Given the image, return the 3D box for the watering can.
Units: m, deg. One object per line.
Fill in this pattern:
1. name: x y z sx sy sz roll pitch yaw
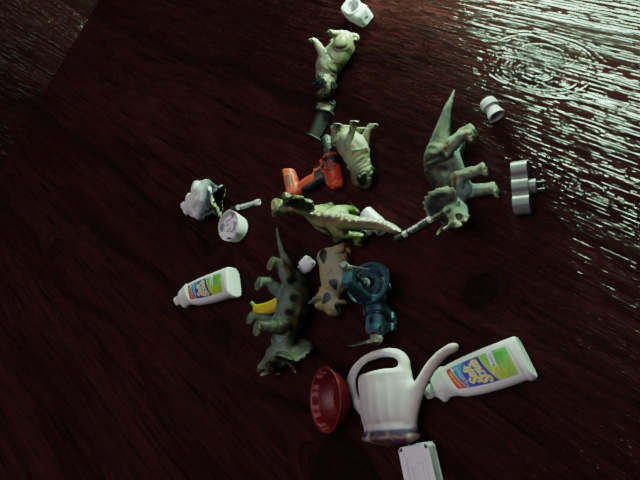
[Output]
1. watering can: 0.190 0.364 1.214 0.343 0.103 0.228 -25 60 43

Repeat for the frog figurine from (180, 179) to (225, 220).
1. frog figurine: -0.416 -0.136 1.758 0.159 0.123 0.137 -3 92 18

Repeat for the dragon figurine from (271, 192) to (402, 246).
1. dragon figurine: 0.004 -0.070 1.387 0.410 0.241 0.123 5 81 53
